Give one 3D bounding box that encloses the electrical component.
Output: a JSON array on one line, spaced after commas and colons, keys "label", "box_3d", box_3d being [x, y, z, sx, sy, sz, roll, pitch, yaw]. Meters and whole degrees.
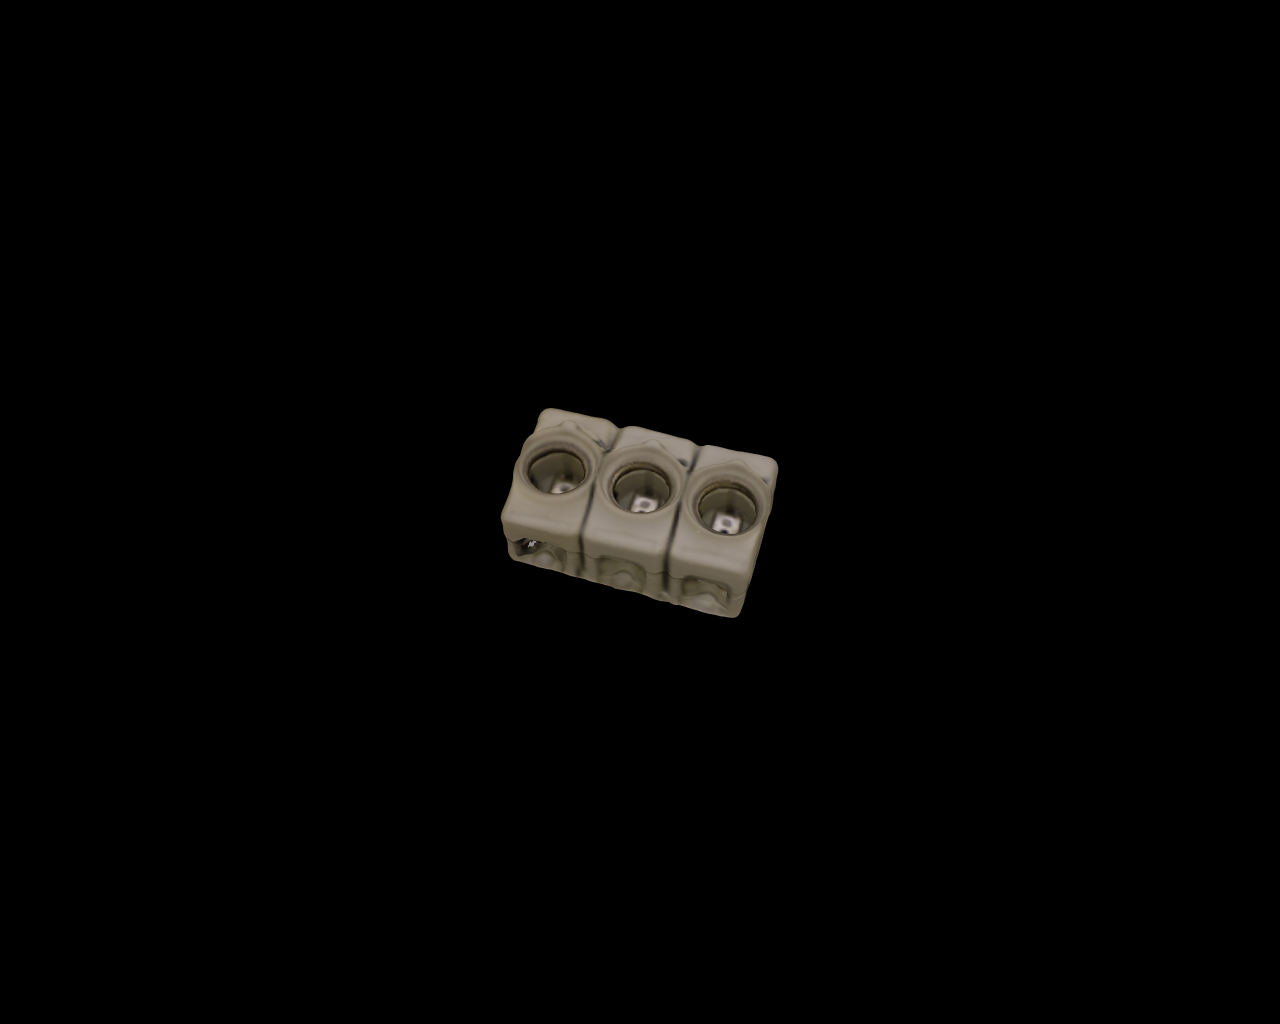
[{"label": "electrical component", "box_3d": [0.001, -0.003, 0.650, 0.150, 0.090, 0.061, 14, -32, 9]}]
